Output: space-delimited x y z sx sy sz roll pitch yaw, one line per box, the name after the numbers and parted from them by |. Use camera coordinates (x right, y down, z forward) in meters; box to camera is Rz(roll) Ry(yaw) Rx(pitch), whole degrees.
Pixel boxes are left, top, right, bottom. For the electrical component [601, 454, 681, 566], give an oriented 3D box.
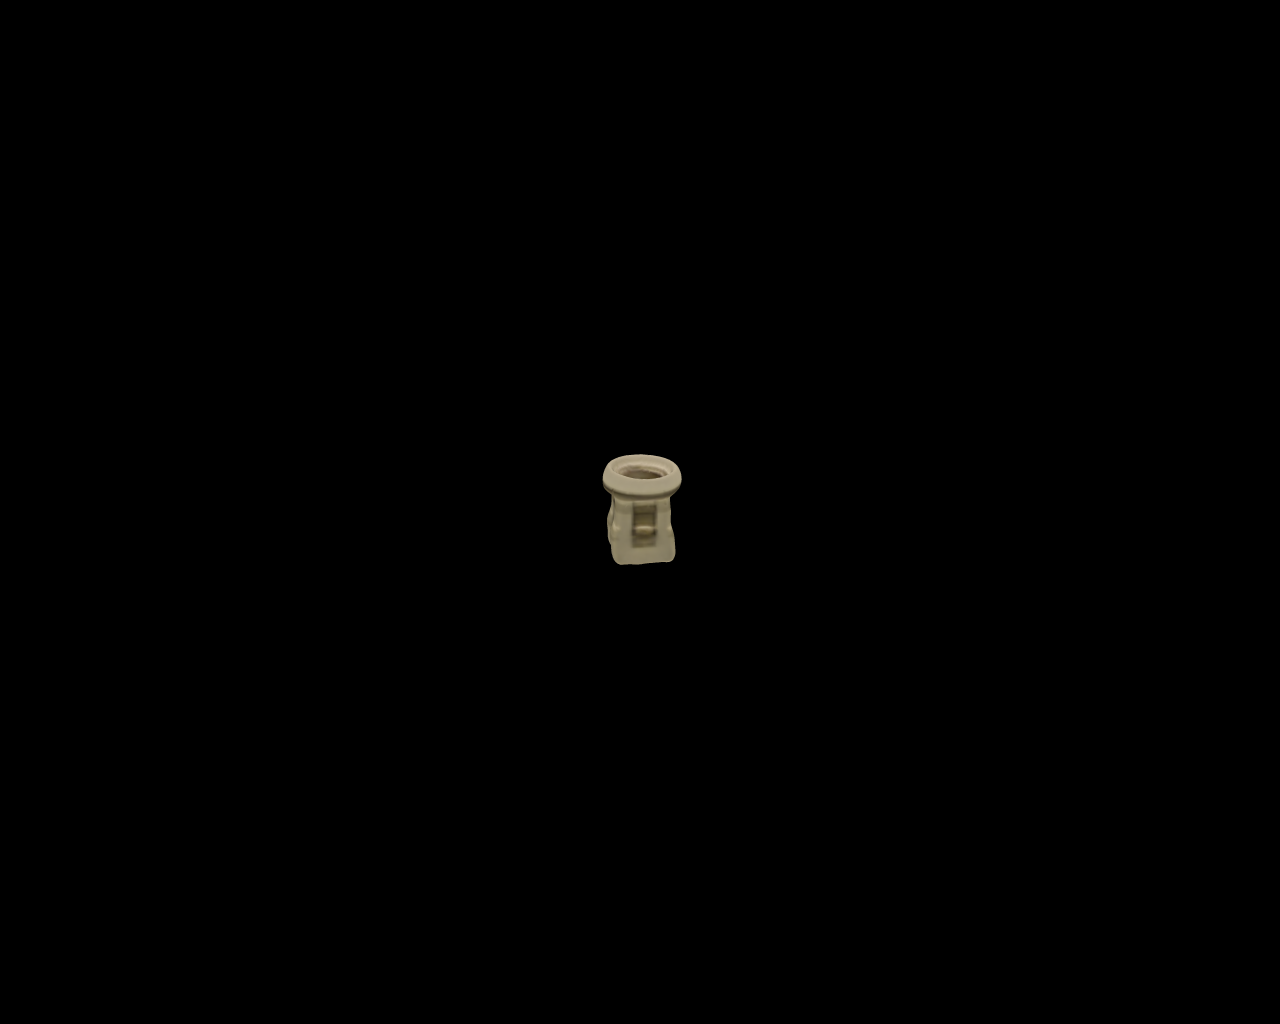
0.001 -0.003 0.650 0.048 0.055 0.066 -3 22 -7 | electrical component
